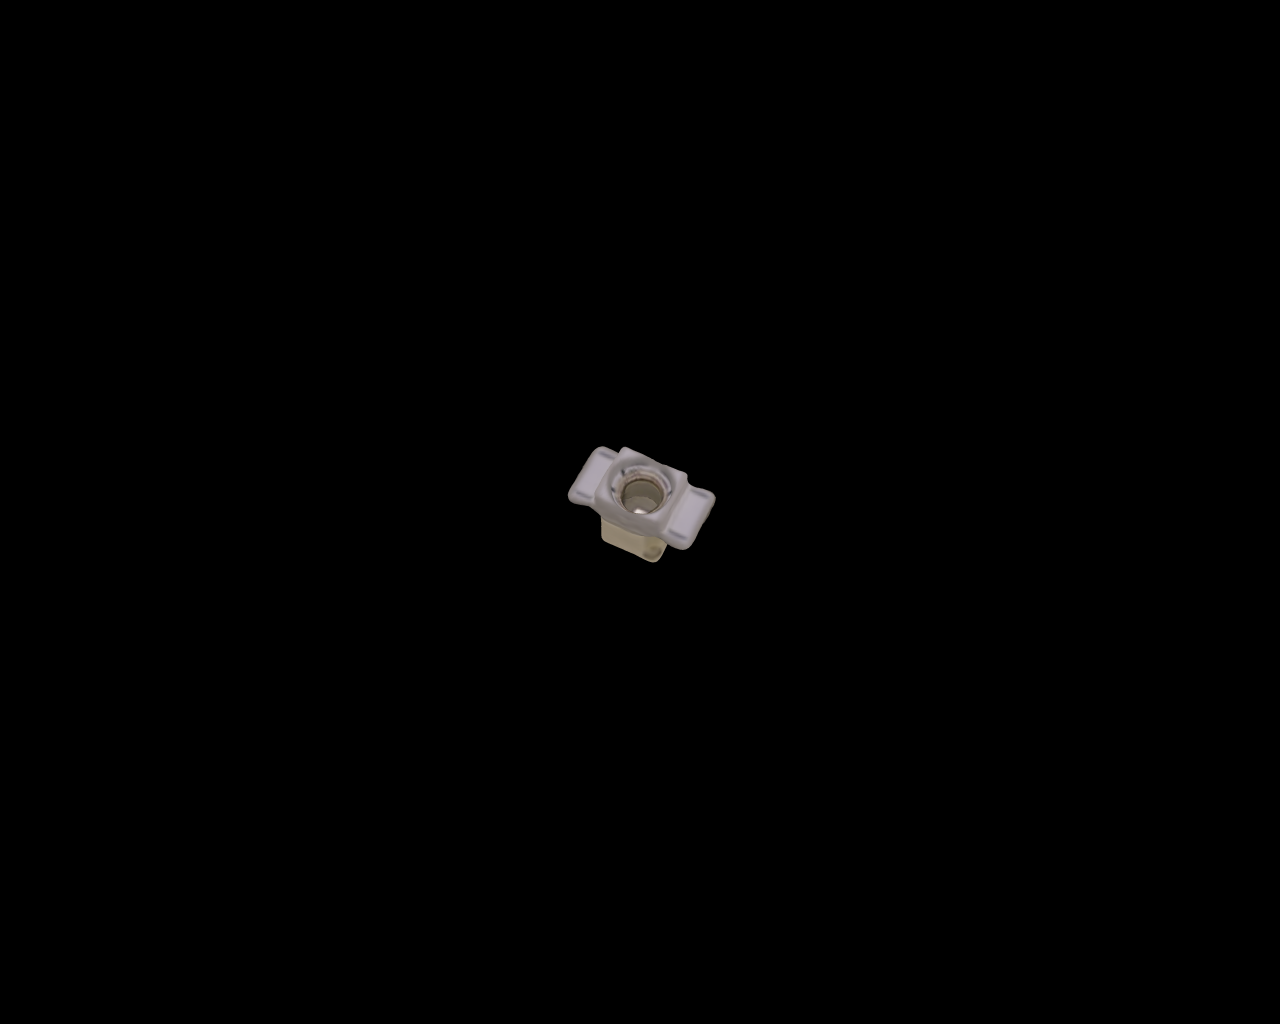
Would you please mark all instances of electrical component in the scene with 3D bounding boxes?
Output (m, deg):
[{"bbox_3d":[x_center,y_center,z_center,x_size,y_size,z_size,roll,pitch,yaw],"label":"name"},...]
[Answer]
[{"bbox_3d":[0.001,-0.003,0.650,0.081,0.042,0.063,25,-27,14],"label":"electrical component"}]
